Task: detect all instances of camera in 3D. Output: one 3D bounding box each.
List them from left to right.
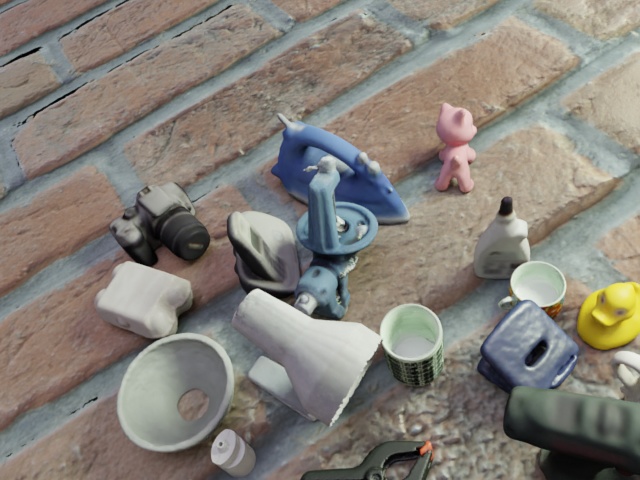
[{"bbox_3d":[-0.262,-0.020,0.964,0.143,0.101,0.136,-42,57,-16],"label":"camera"}]

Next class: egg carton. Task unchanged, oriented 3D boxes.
[{"bbox_3d":[-0.280,0.096,0.908,0.150,0.069,0.107,13,60,21],"label":"egg carton"}]

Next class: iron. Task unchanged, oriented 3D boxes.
[{"bbox_3d":[0.033,-0.122,0.943,0.257,0.142,0.119,26,65,27],"label":"iron"}]

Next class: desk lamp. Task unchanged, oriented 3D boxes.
[{"bbox_3d":[-0.019,0.152,0.720,0.202,0.214,0.118,24,64,26],"label":"desk lamp"}]

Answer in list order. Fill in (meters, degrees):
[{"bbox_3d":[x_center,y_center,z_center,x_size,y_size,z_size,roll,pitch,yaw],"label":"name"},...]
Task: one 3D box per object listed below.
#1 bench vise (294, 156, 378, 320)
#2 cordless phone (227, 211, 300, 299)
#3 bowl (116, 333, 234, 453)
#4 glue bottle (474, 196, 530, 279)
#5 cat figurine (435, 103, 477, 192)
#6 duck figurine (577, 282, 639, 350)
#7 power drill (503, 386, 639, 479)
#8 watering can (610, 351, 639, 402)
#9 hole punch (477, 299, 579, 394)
[{"bbox_3d":[0.019,0.002,0.811,0.121,0.220,0.207,-3,55,11],"label":"bench vise"},{"bbox_3d":[-0.095,-0.004,0.863,0.094,0.185,0.147,-16,54,2],"label":"cordless phone"},{"bbox_3d":[-0.190,0.220,0.798,0.167,0.075,0.167,-6,55,9],"label":"bowl"},{"bbox_3d":[0.254,-0.004,0.791,0.078,0.173,0.037,1,56,14],"label":"glue bottle"},{"bbox_3d":[0.223,-0.161,0.942,0.067,0.118,0.128,1,56,14],"label":"cat figurine"},{"bbox_3d":[0.390,0.086,0.752,0.105,0.086,0.077,-38,56,-14],"label":"duck figurine"},{"bbox_3d":[0.309,0.222,0.600,0.229,0.209,0.076,11,59,19],"label":"power drill"},{"bbox_3d":[0.415,0.166,0.624,0.172,0.194,0.101,5,57,16],"label":"watering can"},{"bbox_3d":[0.269,0.146,0.735,0.109,0.091,0.100,-43,57,-17],"label":"hole punch"}]
